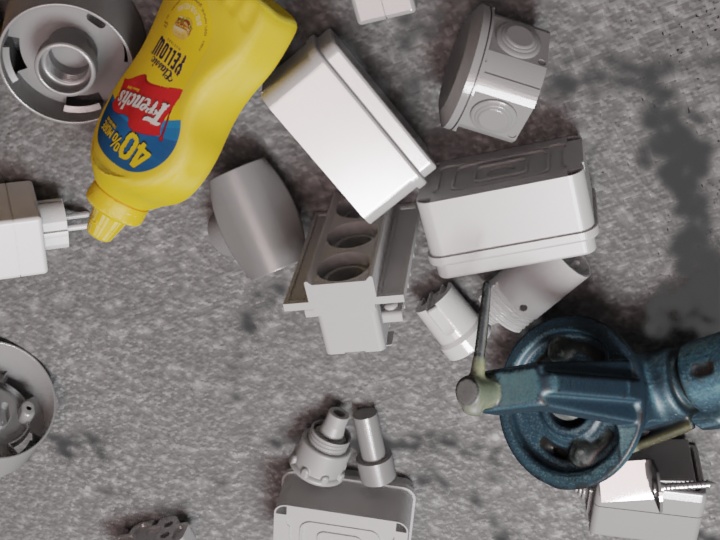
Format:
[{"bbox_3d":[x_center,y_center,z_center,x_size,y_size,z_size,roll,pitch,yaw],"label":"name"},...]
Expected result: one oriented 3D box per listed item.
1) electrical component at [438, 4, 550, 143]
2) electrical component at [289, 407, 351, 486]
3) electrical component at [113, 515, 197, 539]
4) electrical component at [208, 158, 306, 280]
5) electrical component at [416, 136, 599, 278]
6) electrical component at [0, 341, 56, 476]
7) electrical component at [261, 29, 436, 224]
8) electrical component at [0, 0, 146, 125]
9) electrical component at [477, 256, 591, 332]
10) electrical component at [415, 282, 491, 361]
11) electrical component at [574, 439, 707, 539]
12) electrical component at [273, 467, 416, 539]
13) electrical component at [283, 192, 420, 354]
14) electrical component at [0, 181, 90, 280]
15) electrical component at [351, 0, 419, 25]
[{"bbox_3d":[0.083,-0.123,0.680,0.051,0.080,0.080,16,121,-6],"label":"electrical component"},{"bbox_3d":[-0.027,0.140,0.870,0.048,0.048,0.062,21,113,-3],"label":"electrical component"},{"bbox_3d":[-0.177,0.260,0.956,0.078,0.058,0.057,-15,113,18],"label":"electrical component"},{"bbox_3d":[-0.084,-0.032,0.776,0.079,0.043,0.077,-19,96,47],"label":"electrical component"},{"bbox_3d":[0.101,-0.042,0.724,0.113,0.078,0.057,-10,114,15],"label":"electrical component"},{"bbox_3d":[-0.301,0.115,0.873,0.099,0.099,0.064,31,126,-8],"label":"electrical component"},{"bbox_3d":[-0.007,-0.096,0.707,0.057,0.078,0.113,-38,108,10],"label":"electrical component"},{"bbox_3d":[-0.197,-0.152,0.733,0.099,0.064,0.099,-1,129,-2],"label":"electrical component"},{"bbox_3d":[0.121,0.012,0.771,0.043,0.043,0.081,40,118,-13],"label":"electrical component"},{"bbox_3d":[0.068,0.038,0.798,0.040,0.040,0.046,-34,103,25],"label":"electrical component"},{"bbox_3d":[0.214,0.166,0.833,0.096,0.061,0.061,5,120,7],"label":"electrical component"},{"bbox_3d":[-0.013,0.212,0.900,0.113,0.057,0.078,7,120,5],"label":"electrical component"},{"bbox_3d":[0.000,0.000,0.739,0.079,0.121,0.063,-5,121,12],"label":"electrical component"},{"bbox_3d":[-0.238,-0.033,0.799,0.077,0.065,0.047,-9,122,-19],"label":"electrical component"},{"bbox_3d":[0.027,-0.204,0.661,0.076,0.047,0.083,-10,118,15],"label":"electrical component"}]
